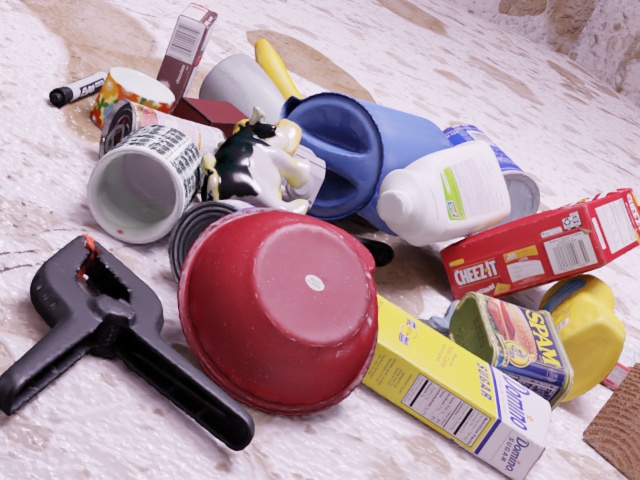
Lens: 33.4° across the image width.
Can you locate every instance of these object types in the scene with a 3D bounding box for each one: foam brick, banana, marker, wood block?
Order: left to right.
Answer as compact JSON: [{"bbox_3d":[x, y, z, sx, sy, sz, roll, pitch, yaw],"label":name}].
[{"bbox_3d":[-0.248,-0.156,1.102,0.020,0.020,0.121,29,20,2],"label":"marker"},{"bbox_3d":[-0.115,-0.114,1.126,0.051,0.053,0.078,40,23,29],"label":"foam brick"},{"bbox_3d":[-0.022,-0.153,1.290,0.197,0.037,0.069,50,26,-17],"label":"banana"},{"bbox_3d":[0.344,0.165,1.003,0.090,0.091,0.205,42,24,29],"label":"wood block"}]

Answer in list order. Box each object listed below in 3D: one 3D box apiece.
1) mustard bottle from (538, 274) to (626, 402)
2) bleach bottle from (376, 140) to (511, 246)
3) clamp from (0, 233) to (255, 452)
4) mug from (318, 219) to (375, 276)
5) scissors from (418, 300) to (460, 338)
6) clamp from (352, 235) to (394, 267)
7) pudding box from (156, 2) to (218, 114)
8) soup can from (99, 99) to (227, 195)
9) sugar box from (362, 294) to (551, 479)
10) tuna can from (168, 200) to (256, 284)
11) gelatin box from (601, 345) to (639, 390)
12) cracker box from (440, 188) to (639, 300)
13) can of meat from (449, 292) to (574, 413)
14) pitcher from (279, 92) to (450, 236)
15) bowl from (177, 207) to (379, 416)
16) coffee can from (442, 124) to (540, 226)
[{"bbox_3d":[0.254,0.084,1.070,0.058,0.096,0.191,36,20,-4],"label":"mustard bottle"},{"bbox_3d":[0.119,-0.049,1.089,0.250,0.068,0.102,-10,79,-62],"label":"bleach bottle"},{"bbox_3d":[-0.132,0.063,0.707,0.164,0.036,0.210,20,21,-24],"label":"clamp"},{"bbox_3d":[-0.017,0.029,0.872,0.117,0.082,0.093,32,21,9],"label":"mug"},{"bbox_3d":[0.111,0.074,1.026,0.201,0.016,0.096,19,21,-26],"label":"scissors"},{"bbox_3d":[-0.007,0.001,1.011,0.171,0.039,0.120,32,20,9],"label":"clamp"},{"bbox_3d":[-0.154,-0.203,1.200,0.039,0.114,0.090,23,20,-8],"label":"pudding box"},{"bbox_3d":[-0.146,-0.085,0.997,0.102,0.069,0.069,14,25,-35],"label":"soup can"},{"bbox_3d":[0.102,0.117,0.869,0.176,0.048,0.093,30,20,6],"label":"sugar box"},{"bbox_3d":[-0.074,0.011,0.835,0.086,0.086,0.033,36,20,19],"label":"tuna can"},{"bbox_3d":[0.309,0.131,1.127,0.089,0.030,0.073,31,20,3],"label":"gelatin box"},{"bbox_3d":[0.247,0.004,1.153,0.213,0.164,0.072,-15,86,-61],"label":"cracker box"},{"bbox_3d":[0.169,0.100,0.963,0.083,0.058,0.102,18,35,-22],"label":"can of meat"},{"bbox_3d":[0.064,-0.083,1.195,0.145,0.149,0.242,2,4,28],"label":"pitcher"},{"bbox_3d":[-0.017,0.041,0.761,0.161,0.055,0.162,12,63,-24],"label":"bowl"},{"bbox_3d":[0.203,-0.073,1.368,0.102,0.103,0.140,16,24,-30],"label":"coffee can"}]
